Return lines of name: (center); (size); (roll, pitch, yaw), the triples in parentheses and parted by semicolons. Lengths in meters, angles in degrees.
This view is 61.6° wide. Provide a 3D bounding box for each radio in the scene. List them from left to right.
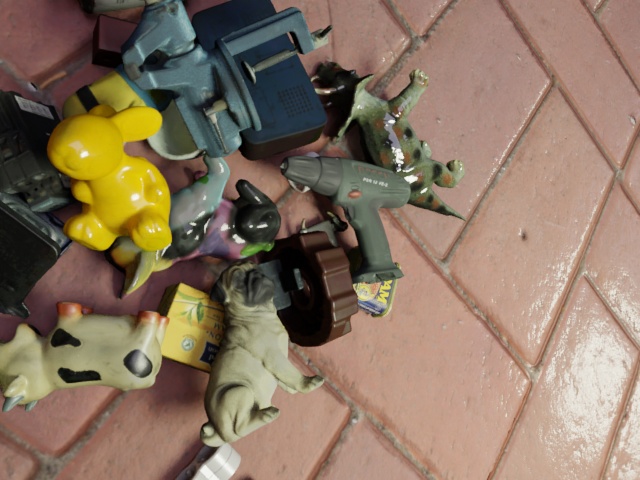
radio: (-0.095, -0.239, 0.798); (0.131, 0.073, 0.229); (-24, 82, -16)

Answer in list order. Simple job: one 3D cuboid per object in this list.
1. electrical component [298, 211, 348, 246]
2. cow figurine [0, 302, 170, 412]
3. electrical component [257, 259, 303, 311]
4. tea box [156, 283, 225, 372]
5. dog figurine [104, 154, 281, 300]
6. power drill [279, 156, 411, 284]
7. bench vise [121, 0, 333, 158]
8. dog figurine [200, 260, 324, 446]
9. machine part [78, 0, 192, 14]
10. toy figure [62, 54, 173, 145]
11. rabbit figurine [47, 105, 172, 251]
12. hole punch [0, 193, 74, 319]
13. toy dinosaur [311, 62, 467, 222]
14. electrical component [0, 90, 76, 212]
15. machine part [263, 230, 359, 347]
electrical component: (0.000, -0.002, 0.880); (0.102, 0.045, 0.078); (-17, 89, -33)
cow figurine: (-0.286, 0.139, 0.632); (0.195, 0.085, 0.127); (5, 73, -4)
electrical component: (-0.075, 0.069, 0.777); (0.048, 0.119, 0.074); (-16, 93, -34)
tea box: (-0.146, 0.136, 0.749); (0.169, 0.068, 0.098); (26, 68, -27)
dog figurine: (-0.178, 0.004, 0.731); (0.191, 0.108, 0.219); (41, 67, -14)
power drill: (0.048, -0.029, 0.842); (0.232, 0.086, 0.207); (-2, 72, -34)
bench vise: (-0.108, -0.225, 0.655); (0.241, 0.129, 0.223); (-26, 113, -6)
dog figurine: (-0.111, 0.139, 0.685); (0.172, 0.121, 0.190); (-30, 85, -34)
machine part: (-0.259, -0.372, 0.765); (0.243, 0.079, 0.079); (-26, 96, -34)
toy figure: (-0.254, -0.192, 0.712); (0.180, 0.082, 0.089); (-45, 96, -4)
rabbit figurine: (-0.232, -0.082, 0.607); (0.122, 0.173, 0.162); (7, 67, 14)
hole punch: (-0.367, 0.005, 0.632); (0.116, 0.092, 0.142); (-44, 111, 9)
toy dinosaur: (0.136, -0.153, 0.958); (0.192, 0.131, 0.404); (-38, 106, -19)
electrical component: (-0.340, -0.100, 0.637); (0.058, 0.115, 0.134); (-24, 90, 5)
machine part: (-0.016, 0.070, 0.786); (0.056, 0.179, 0.179); (-13, 88, -35)
